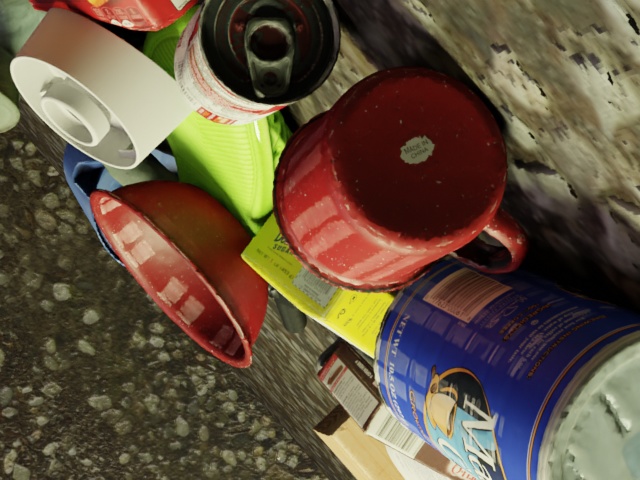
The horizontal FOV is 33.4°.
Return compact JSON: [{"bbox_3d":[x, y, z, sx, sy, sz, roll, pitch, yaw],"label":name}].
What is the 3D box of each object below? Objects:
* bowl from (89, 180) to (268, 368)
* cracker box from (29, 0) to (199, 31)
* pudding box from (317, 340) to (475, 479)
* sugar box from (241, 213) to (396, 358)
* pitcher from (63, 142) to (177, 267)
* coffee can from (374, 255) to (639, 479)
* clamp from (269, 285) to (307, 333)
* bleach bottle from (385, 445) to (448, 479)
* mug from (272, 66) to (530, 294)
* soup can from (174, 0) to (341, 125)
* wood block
[{"bbox_3d":[-0.087,0.012,0.745,0.162,0.055,0.162,40,158,19],"label":"bowl"},{"bbox_3d":[-0.158,-0.212,0.547,0.164,0.072,0.213,23,155,49],"label":"cracker box"},{"bbox_3d":[0.063,0.126,0.767,0.113,0.039,0.090,35,-178,-29],"label":"pudding box"},{"bbox_3d":[0.034,0.051,0.720,0.093,0.048,0.176,37,-179,44],"label":"sugar box"},{"bbox_3d":[-0.169,-0.054,1.046,0.243,0.145,0.149,32,149,64],"label":"pitcher"},{"bbox_3d":[0.102,0.070,0.491,0.102,0.102,0.140,54,167,-27],"label":"coffee can"},{"bbox_3d":[-0.037,0.046,1.068,0.120,0.039,0.172,49,168,-10],"label":"clamp"},{"bbox_3d":[0.132,0.188,0.864,0.102,0.068,0.251,50,166,-4],"label":"bleach bottle"},{"bbox_3d":[0.041,-0.020,0.475,0.117,0.093,0.082,34,164,-5],"label":"mug"},{"bbox_3d":[-0.036,-0.096,0.541,0.068,0.068,0.102,50,169,-10],"label":"soup can"},{"bbox_3d":[0.099,0.239,1.073,0.206,0.090,0.090,49,168,-3],"label":"wood block"}]
